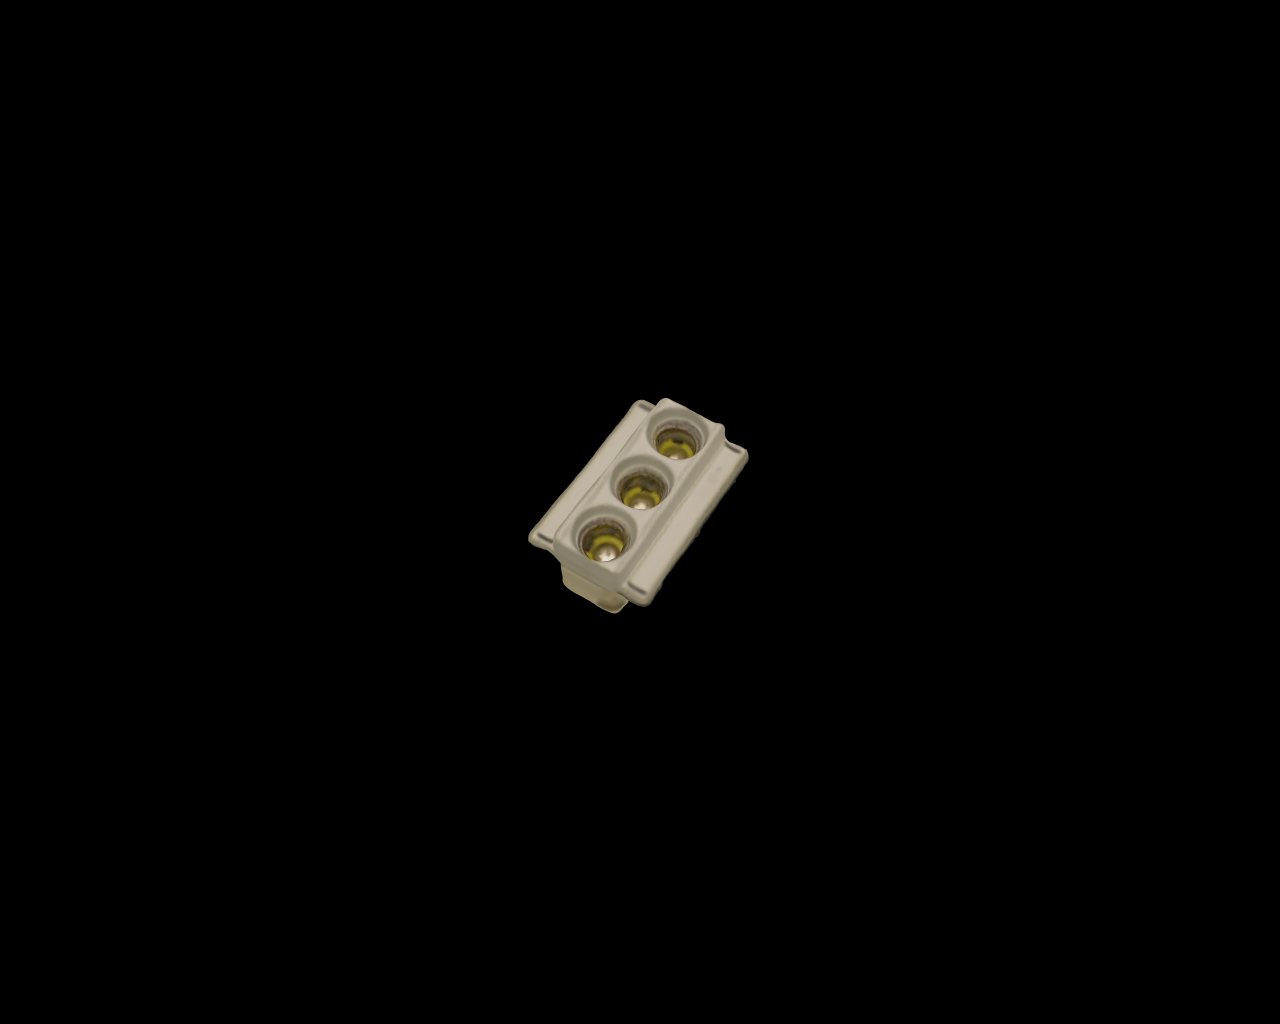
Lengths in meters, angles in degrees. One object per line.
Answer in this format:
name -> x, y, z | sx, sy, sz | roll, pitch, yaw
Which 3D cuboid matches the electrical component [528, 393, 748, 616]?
electrical component -> 0.001, -0.003, 0.650 | 0.079, 0.121, 0.063 | 28, -28, 16
